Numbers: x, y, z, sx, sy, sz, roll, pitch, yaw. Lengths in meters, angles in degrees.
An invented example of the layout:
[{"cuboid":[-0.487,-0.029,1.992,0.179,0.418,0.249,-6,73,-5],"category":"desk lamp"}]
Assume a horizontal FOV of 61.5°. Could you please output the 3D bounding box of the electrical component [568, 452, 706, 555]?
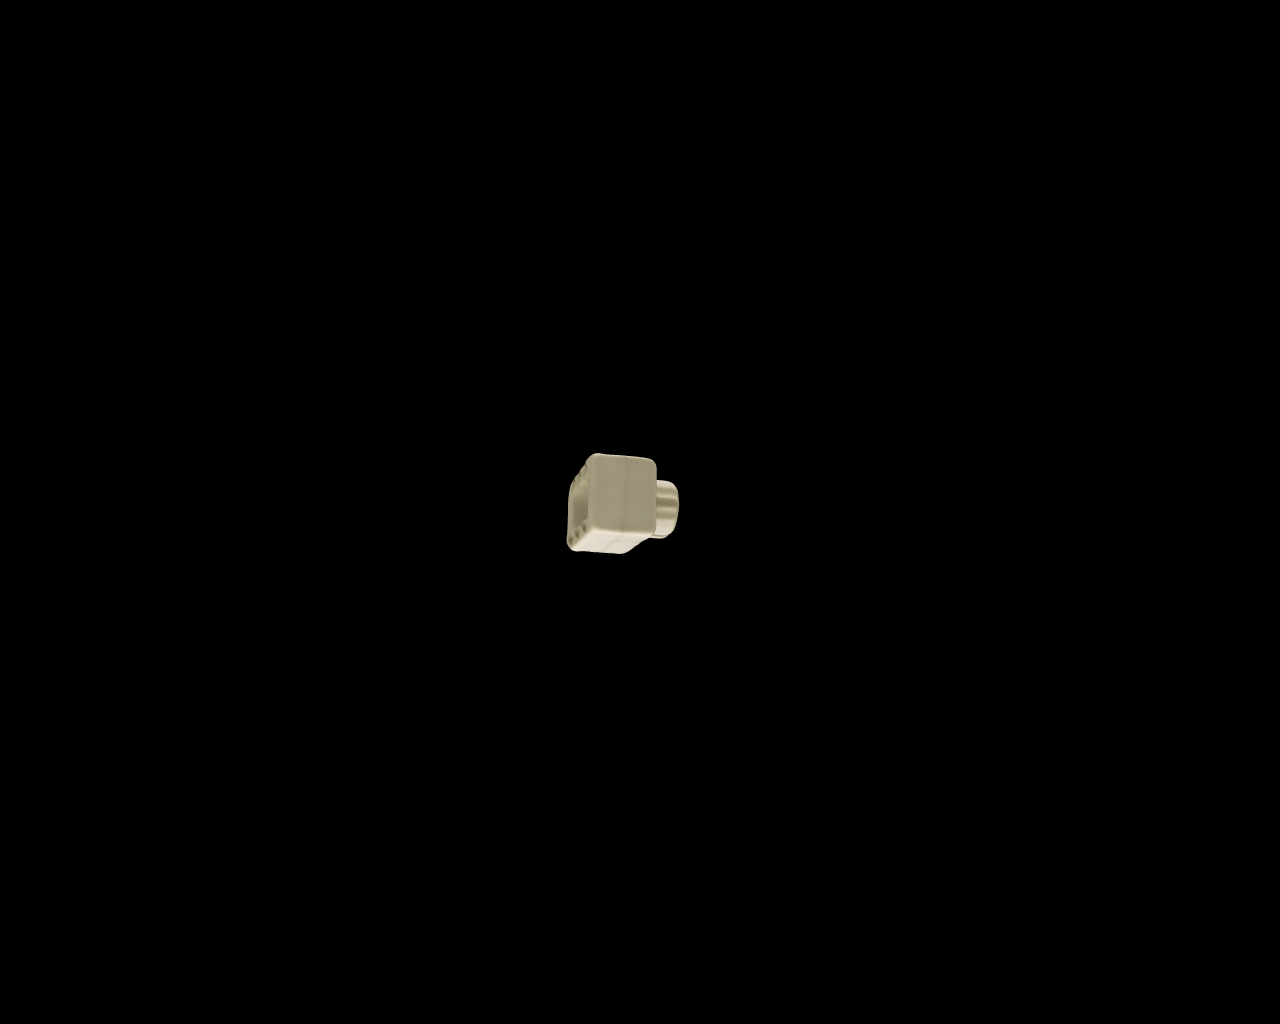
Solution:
[{"cuboid":[0.001,-0.003,0.650,0.077,0.047,0.065,4,-14,-15],"category":"electrical component"}]
